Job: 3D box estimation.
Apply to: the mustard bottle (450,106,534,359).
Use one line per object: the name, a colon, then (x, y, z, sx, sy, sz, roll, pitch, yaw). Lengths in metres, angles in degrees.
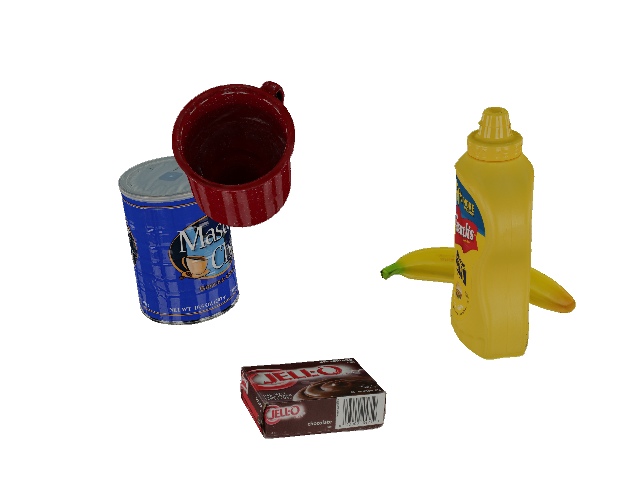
mustard bottle: (0.133, -0.010, 0.828, 0.058, 0.192, 0.096, -5, 26, -5)

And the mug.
mug: (-0.060, -0.072, 0.839, 0.093, 0.117, 0.081, 21, -22, 10)

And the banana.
banana: (0.164, 0.039, 1.106, 0.198, 0.037, 0.069, 8, 39, 11)

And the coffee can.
coffee can: (-0.139, -0.002, 1.064, 0.103, 0.140, 0.103, -4, 26, 2)

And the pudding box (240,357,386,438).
pudding box: (-0.008, 0.139, 0.957, 0.113, 0.039, 0.090, -1, 15, -17)
